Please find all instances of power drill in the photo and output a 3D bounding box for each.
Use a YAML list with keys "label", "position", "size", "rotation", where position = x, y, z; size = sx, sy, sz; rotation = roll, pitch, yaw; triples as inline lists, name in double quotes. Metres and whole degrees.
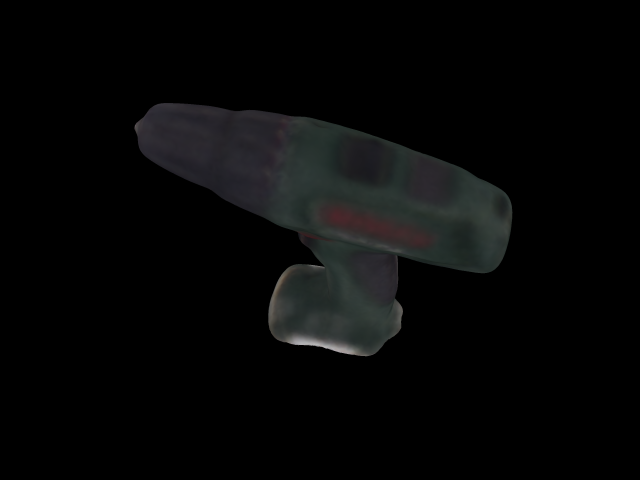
- label: "power drill"
  position: [0.004, 0.001, 0.400]
  size: [0.229, 0.208, 0.075]
  rotation: [8, 56, 5]
